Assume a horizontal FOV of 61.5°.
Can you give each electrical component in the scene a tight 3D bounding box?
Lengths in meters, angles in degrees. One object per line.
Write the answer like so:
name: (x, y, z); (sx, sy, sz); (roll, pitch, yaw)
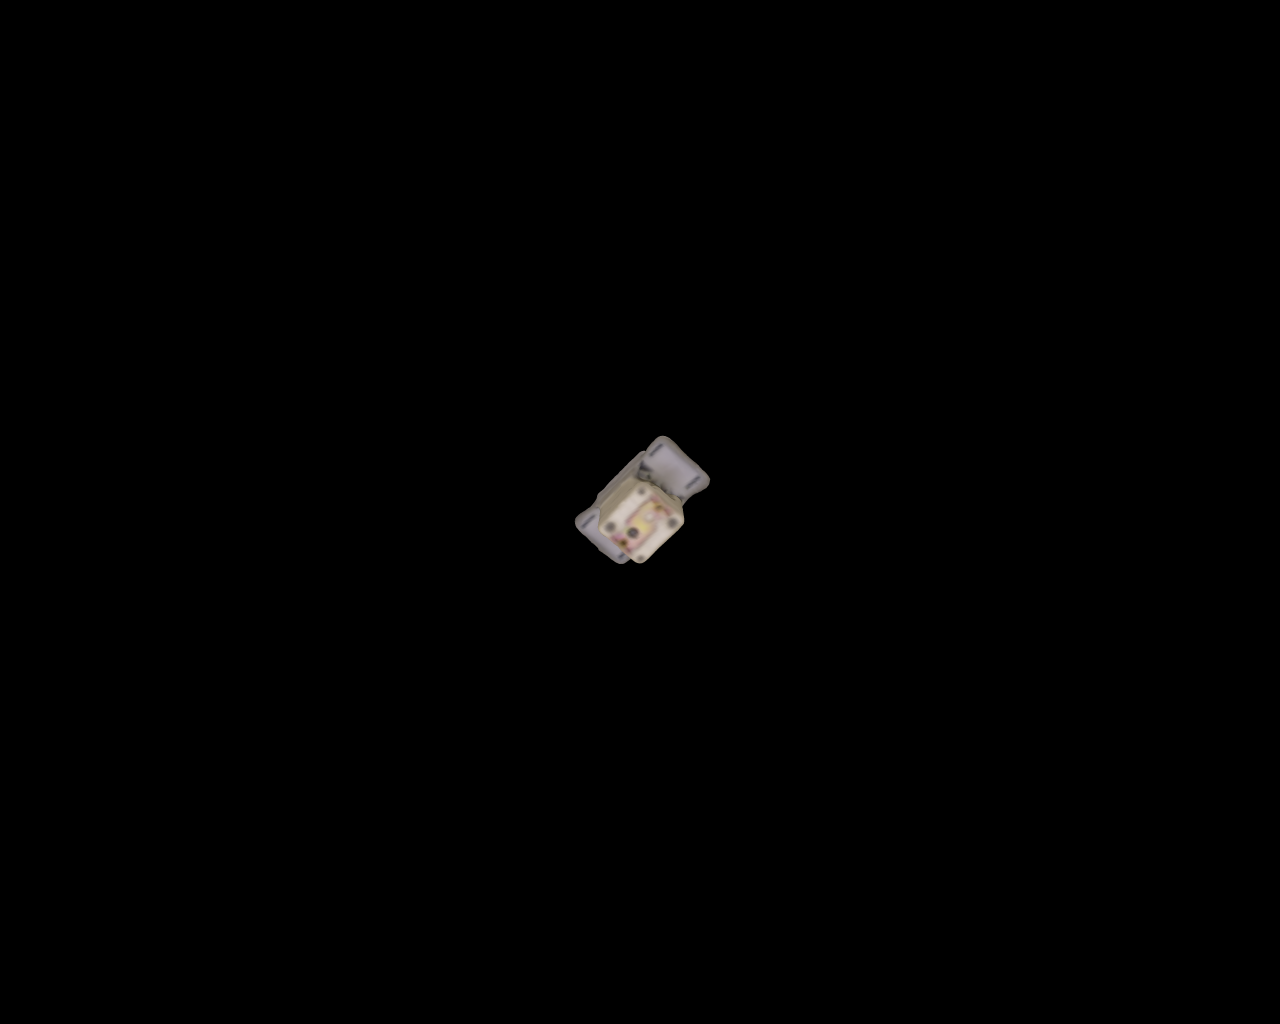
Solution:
electrical component: (0.001, -0.003, 0.650); (0.042, 0.081, 0.064); (41, 16, -14)
